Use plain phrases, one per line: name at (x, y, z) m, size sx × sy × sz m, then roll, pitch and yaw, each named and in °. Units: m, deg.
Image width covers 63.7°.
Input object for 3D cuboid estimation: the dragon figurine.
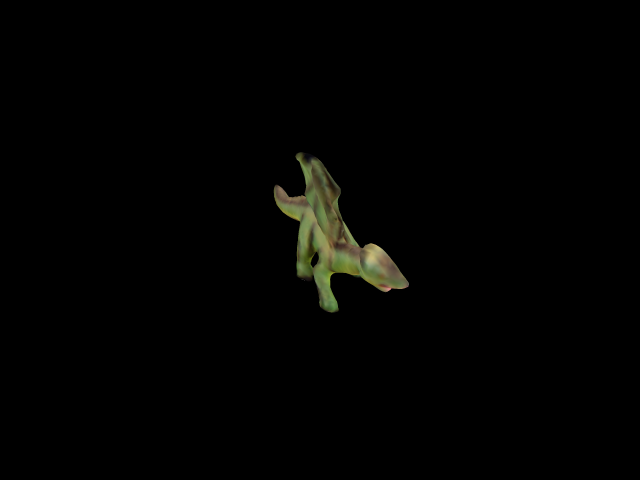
dragon figurine at (0.003, -0.043, 0.850) m, size 0.123 × 0.237 × 0.417 m, roll -24°, pitch 51°, yaw -21°
